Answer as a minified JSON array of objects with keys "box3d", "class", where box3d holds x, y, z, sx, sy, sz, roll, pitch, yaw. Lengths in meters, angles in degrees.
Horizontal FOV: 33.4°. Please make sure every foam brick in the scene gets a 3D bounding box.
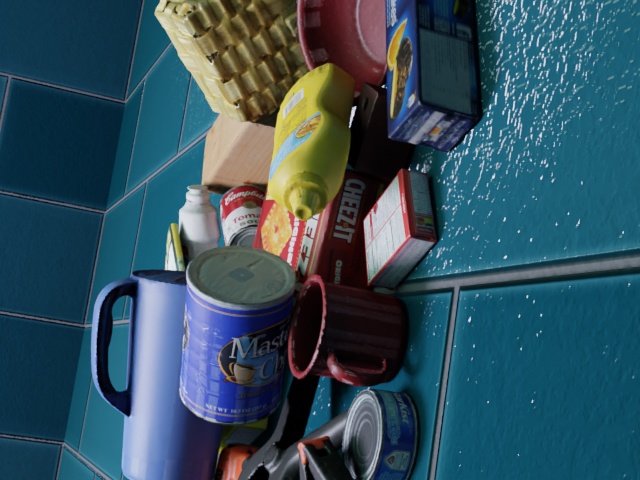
[{"box3d":[0.059,-0.102,1.004,0.053,0.051,0.078,-125,49,-66],"class":"foam brick"}]

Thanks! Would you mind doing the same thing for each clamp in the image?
[{"box3d":[0.014,0.255,0.896,0.120,0.039,0.171,-52,49,49],"class":"clamp"},{"box3d":[-0.034,0.205,1.029,0.210,0.036,0.165,-53,23,8],"class":"clamp"}]

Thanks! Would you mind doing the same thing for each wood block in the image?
[{"box3d":[-0.080,-0.135,1.376,0.206,0.090,0.090,135,142,-59],"class":"wood block"}]

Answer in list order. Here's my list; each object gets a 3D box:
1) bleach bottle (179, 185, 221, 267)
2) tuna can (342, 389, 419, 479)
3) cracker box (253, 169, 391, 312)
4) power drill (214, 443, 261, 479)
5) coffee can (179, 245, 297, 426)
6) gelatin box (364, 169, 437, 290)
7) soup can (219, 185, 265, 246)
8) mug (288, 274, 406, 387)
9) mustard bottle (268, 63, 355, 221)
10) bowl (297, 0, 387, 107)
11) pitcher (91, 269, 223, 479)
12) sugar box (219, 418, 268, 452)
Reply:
[{"box3d":[-0.164,0.048,1.452,0.103,0.068,0.251,-136,44,-66],"class":"bleach bottle"},{"box3d":[0.049,0.169,0.899,0.086,0.033,0.086,-170,90,-71],"class":"tuna can"},{"box3d":[-0.007,0.001,1.108,0.214,0.072,0.164,-157,79,-70],"class":"cracker box"},{"box3d":[-0.070,0.303,1.142,0.188,0.057,0.184,4,79,69],"class":"power drill"},{"box3d":[-0.080,0.091,1.023,0.103,0.102,0.140,-109,23,-57],"class":"coffee can"},{"box3d":[0.070,-0.008,0.951,0.089,0.030,0.073,124,150,-50],"class":"gelatin box"},{"box3d":[-0.092,-0.017,1.377,0.102,0.068,0.069,-107,34,-55],"class":"soup can"},{"box3d":[0.027,0.088,0.938,0.117,0.081,0.093,-112,37,-60],"class":"mug"},{"box3d":[-0.009,-0.081,0.988,0.096,0.058,0.191,-44,23,30],"class":"mustard bottle"},{"box3d":[0.042,-0.216,1.062,0.162,0.055,0.162,29,126,49],"class":"bowl"},{"box3d":[-0.171,0.155,1.219,0.144,0.149,0.243,-5,-77,-73],"class":"pitcher"},{"box3d":[-0.109,0.216,1.324,0.176,0.048,0.093,131,147,-54],"class":"sugar box"}]
